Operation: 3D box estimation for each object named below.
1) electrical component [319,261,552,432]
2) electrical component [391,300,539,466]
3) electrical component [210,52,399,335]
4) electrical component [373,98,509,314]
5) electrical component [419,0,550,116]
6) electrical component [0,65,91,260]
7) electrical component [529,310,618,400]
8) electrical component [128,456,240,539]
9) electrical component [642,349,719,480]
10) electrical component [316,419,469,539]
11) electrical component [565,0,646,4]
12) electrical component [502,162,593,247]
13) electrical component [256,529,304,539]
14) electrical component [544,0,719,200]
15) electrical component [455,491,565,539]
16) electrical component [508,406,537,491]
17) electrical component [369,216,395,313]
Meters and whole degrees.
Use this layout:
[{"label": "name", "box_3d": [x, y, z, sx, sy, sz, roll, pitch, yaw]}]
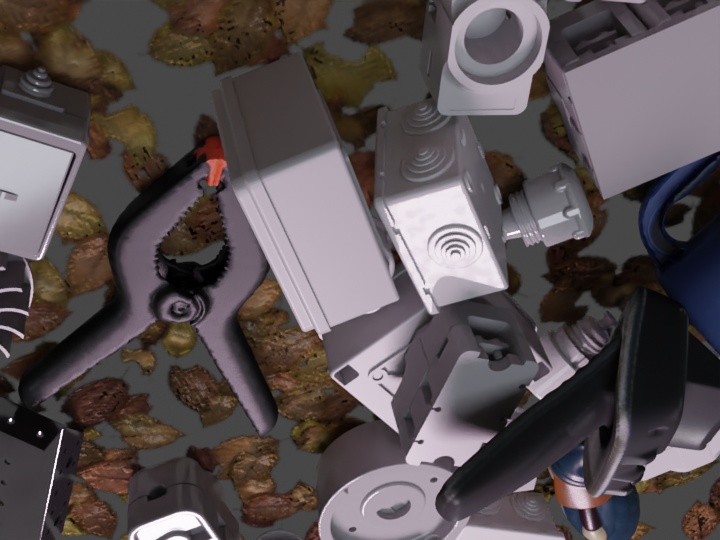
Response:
[{"label": "electrical component", "box_3d": [0.048, 0.049, 0.691, 0.109, 0.056, 0.109, -36, 126, 15]}, {"label": "electrical component", "box_3d": [0.058, 0.066, 0.632, 0.050, 0.055, 0.089, 11, 124, -20]}, {"label": "electrical component", "box_3d": [-0.029, -0.042, 0.572, 0.056, 0.108, 0.108, -22, 128, 1]}, {"label": "electrical component", "box_3d": [0.047, -0.039, 0.597, 0.048, 0.099, 0.099, -16, 130, 16]}, {"label": "electrical component", "box_3d": [0.065, -0.129, 0.558, 0.050, 0.055, 0.089, -2, 127, -10]}, {"label": "electrical component", "box_3d": [-0.179, -0.060, 0.556, 0.062, 0.061, 0.096, 17, 122, -23]}, {"label": "electrical component", "box_3d": [0.140, 0.056, 0.727, 0.078, 0.040, 0.040, -42, 124, 19]}, {"label": "electrical component", "box_3d": [-0.122, 0.178, 0.751, 0.054, 0.059, 0.095, -21, 128, 4]}, {"label": "electrical component", "box_3d": [0.231, 0.108, 0.779, 0.089, 0.050, 0.055, -25, 128, 7]}, {"label": "electrical component", "box_3d": [0.020, 0.152, 0.762, 0.108, 0.060, 0.108, -6, 128, -8]}, {"label": "electrical component", "box_3d": [0.119, -0.197, 0.489, 0.108, 0.056, 0.108, -50, 128, -13]}, {"label": "electrical component", "box_3d": [0.107, -0.034, 0.649, 0.062, 0.048, 0.048, -21, 129, 12]}, {"label": "electrical component", "box_3d": [-0.082, 0.240, 0.817, 0.079, 0.044, 0.077, 1, 127, -13]}, {"label": "electrical component", "box_3d": [0.183, -0.117, 0.589, 0.150, 0.061, 0.089, -23, 128, 6]}, {"label": "electrical component", "box_3d": [0.096, 0.212, 0.831, 0.100, 0.048, 0.099, 12, 123, -20]}, {"label": "electrical component", "box_3d": [0.103, 0.129, 0.772, 0.066, 0.048, 0.055, -5, 135, -8]}, {"label": "electrical component", "box_3d": [0.000, 0.000, 0.639, 0.048, 0.062, 0.048, -6, 128, -8]}]
